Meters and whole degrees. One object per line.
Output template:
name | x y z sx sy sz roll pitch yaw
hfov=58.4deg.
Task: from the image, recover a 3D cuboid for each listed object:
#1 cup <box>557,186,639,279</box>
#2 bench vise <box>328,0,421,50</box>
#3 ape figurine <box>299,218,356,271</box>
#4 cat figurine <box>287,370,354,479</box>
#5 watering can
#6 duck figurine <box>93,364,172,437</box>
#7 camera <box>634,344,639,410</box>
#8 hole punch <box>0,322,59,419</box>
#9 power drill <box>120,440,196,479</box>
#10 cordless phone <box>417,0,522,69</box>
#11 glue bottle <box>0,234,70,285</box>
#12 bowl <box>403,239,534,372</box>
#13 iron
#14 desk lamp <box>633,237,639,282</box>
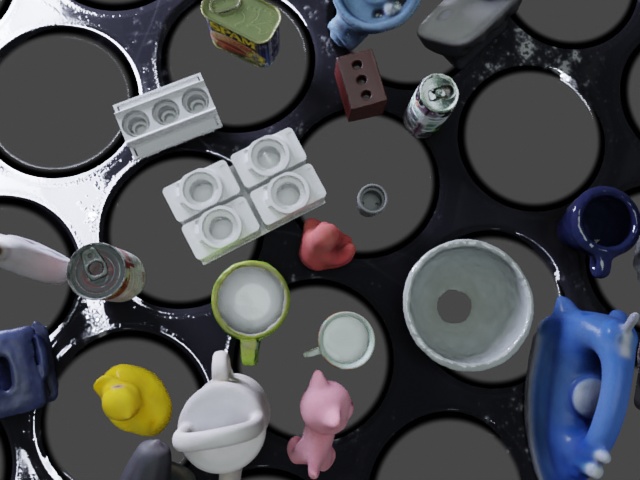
cup | 0.358 -0.005 0.760 0.091 0.095 0.118 5 82 -2
bench vise | 0.093 -0.365 0.730 0.121 0.219 0.207 30 82 1
ape figurine | 0.007 0.003 0.740 0.076 0.092 0.078 -34 85 -7
cat figurine | 0.003 0.225 0.697 0.067 0.117 0.128 13 82 -1
watering can | -0.107 0.219 0.652 0.101 0.194 0.173 -27 84 -6
duck figurine | -0.233 0.200 0.702 0.104 0.086 0.077 42 82 3
camera | 0.501 0.169 0.742 0.137 0.100 0.143 13 82 -1
hole punch | -0.384 0.160 0.696 0.101 0.091 0.109 -13 83 -5
power drill | -0.196 0.314 0.627 0.075 0.208 0.230 16 82 -1
cordless phone | 0.213 -0.323 0.749 0.094 0.185 0.148 42 82 3
glue bottle | -0.357 0.018 0.675 0.078 0.173 0.037 28 82 1
bowl | 0.184 0.085 0.748 0.167 0.074 0.167 0 82 -3
iron | 0.334 0.203 0.707 0.118 0.141 0.258 13 82 -1
desk lamp | 0.484 0.002 0.707 0.203 0.213 0.118 20 82 0
